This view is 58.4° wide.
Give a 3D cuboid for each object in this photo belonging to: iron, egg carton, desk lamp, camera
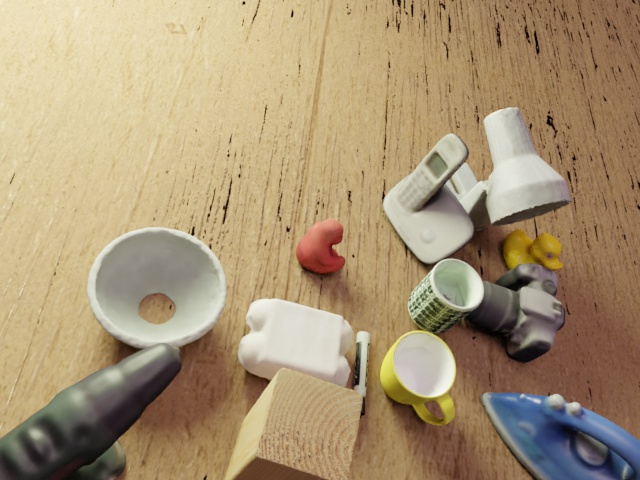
[{"bbox_3d":[0.354,0.272,0.765,0.258,0.141,0.119,37,55,5],"label":"iron"},{"bbox_3d":[-0.030,0.140,0.755,0.150,0.069,0.107,15,56,-10],"label":"egg carton"},{"bbox_3d":[0.278,-0.093,0.918,0.118,0.213,0.203,-9,63,-24],"label":"desk lamp"},{"bbox_3d":[0.294,0.094,0.878,0.137,0.100,0.143,20,55,-6],"label":"camera"}]

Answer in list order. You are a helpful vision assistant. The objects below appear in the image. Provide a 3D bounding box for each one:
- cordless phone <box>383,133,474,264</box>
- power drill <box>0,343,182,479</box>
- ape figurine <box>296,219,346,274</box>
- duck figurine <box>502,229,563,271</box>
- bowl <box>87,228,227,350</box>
[{"bbox_3d":[0.188,-0.062,0.885,0.094,0.185,0.147,-25,71,-30],"label":"cordless phone"},{"bbox_3d":[-0.241,0.202,0.559,0.230,0.208,0.075,-35,75,-32],"label":"power drill"},{"bbox_3d":[0.008,0.003,0.839,0.076,0.092,0.077,1,59,-18],"label":"ape figurine"},{"bbox_3d":[0.362,0.019,0.957,0.078,0.086,0.104,-18,67,-28],"label":"duck figurine"},{"bbox_3d":[-0.207,0.072,0.732,0.168,0.074,0.167,9,57,-14],"label":"bowl"}]
